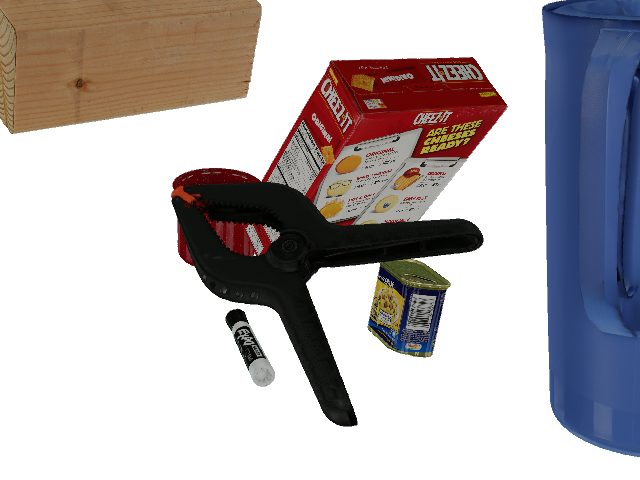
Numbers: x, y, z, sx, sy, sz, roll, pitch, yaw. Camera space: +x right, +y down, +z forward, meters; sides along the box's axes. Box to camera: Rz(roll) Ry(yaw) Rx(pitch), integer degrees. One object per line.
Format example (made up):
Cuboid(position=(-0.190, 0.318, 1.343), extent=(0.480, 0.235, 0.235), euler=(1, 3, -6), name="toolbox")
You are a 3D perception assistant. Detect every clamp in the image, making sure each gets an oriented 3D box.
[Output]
Cuboid(position=(-0.008, 0.009, 0.714), extent=(0.210, 0.164, 0.036), euler=(33, -25, 27), name="clamp")

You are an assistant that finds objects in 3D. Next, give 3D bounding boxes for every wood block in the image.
Cuboid(position=(-0.161, -0.159, 0.854), extent=(0.205, 0.091, 0.090), euler=(-14, 44, -32), name="wood block")

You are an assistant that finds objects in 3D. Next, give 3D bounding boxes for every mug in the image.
Cuboid(position=(-0.106, -0.026, 1.123), extent=(0.093, 0.081, 0.117), euler=(7, 26, 6), name="mug")

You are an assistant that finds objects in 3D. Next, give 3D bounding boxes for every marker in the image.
Cuboid(position=(-0.061, 0.088, 0.901), extent=(0.020, 0.020, 0.121), euler=(0, 19, -16), name="marker")

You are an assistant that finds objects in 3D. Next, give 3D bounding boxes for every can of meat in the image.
Cuboid(position=(0.095, 0.072, 1.173), extent=(0.057, 0.084, 0.102), euler=(6, 13, -20), name="can of meat")

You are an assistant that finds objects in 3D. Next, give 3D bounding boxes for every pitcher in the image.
Cuboid(position=(0.177, -0.008, 0.569), extent=(0.149, 0.243, 0.145), euler=(-5, 18, -12), name="pitcher")

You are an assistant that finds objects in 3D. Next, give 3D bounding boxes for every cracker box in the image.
Cuboid(position=(0.042, -0.069, 0.965), extent=(0.163, 0.072, 0.214), euler=(-9, -32, -35), name="cracker box")
